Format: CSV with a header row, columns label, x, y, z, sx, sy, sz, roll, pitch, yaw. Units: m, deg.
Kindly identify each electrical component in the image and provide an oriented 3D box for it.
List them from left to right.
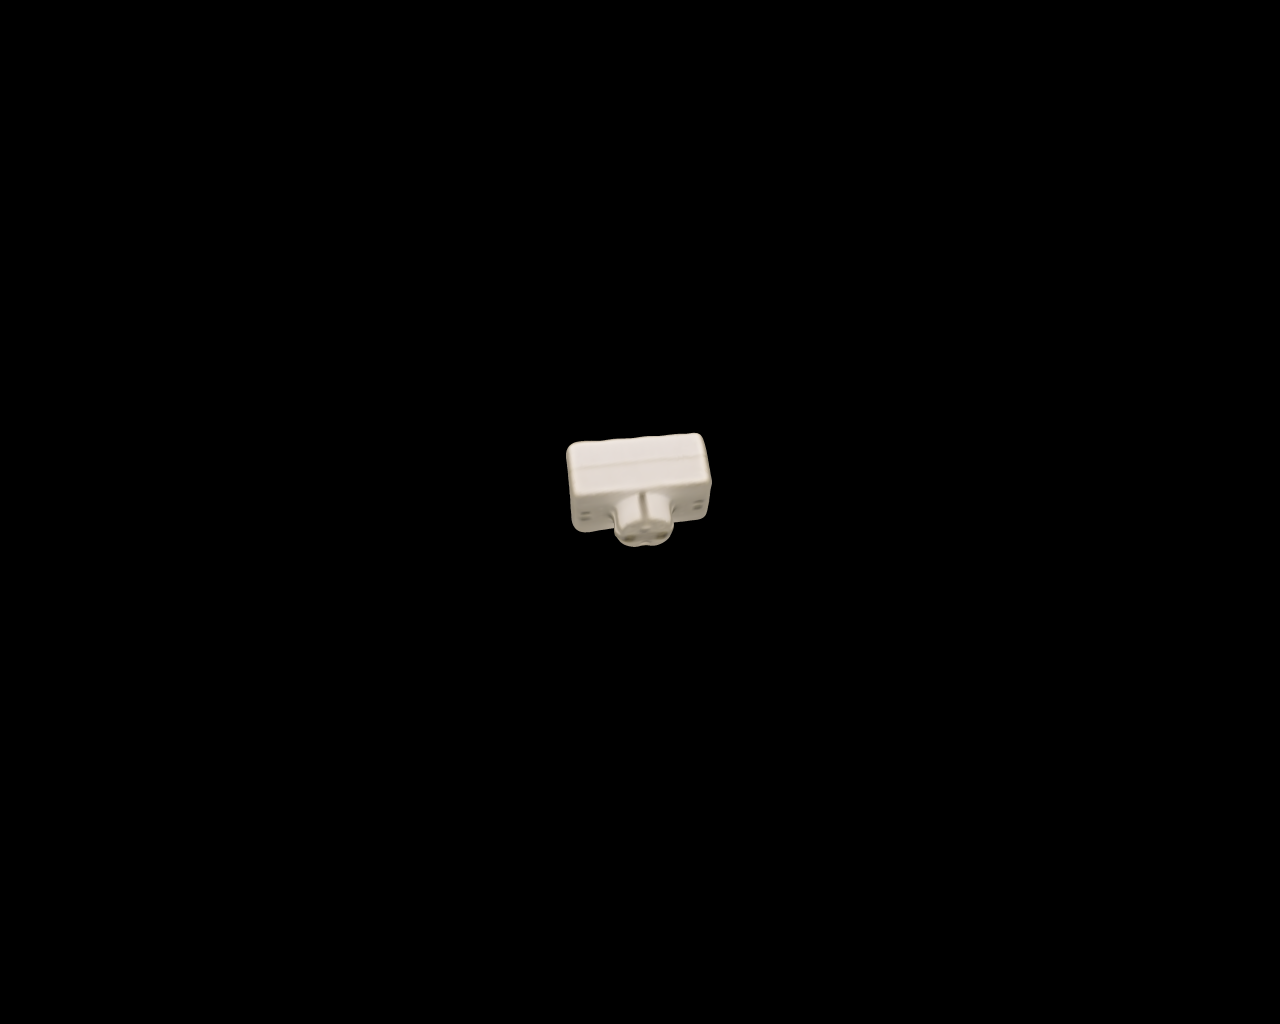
label,x,y,z,sx,sy,sz,roll,pitch,yaw
electrical component,0.001,-0.003,0.650,0.083,0.076,0.047,-5,-31,-3
